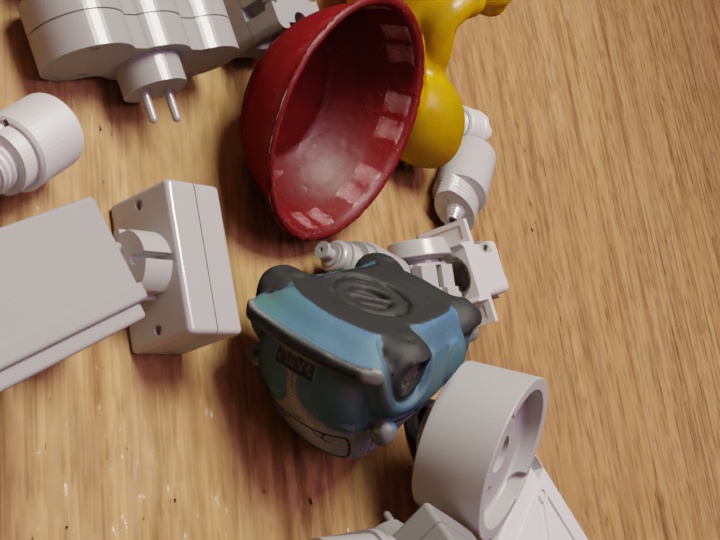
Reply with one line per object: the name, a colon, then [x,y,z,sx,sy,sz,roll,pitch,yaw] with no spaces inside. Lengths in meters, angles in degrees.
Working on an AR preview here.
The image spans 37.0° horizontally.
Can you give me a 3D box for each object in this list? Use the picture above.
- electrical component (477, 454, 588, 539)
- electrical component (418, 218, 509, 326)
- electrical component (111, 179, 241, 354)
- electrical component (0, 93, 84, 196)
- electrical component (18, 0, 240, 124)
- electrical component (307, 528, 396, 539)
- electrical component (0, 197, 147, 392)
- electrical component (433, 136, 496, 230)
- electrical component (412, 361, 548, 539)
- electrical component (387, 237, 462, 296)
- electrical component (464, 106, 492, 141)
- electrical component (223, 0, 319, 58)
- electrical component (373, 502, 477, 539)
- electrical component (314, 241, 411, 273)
electrical component: [0.110,0.204,0.750,0.108,0.056,0.108,58,36,-17]
electrical component: [0.080,0.004,0.824,0.064,0.042,0.081,-11,83,-59]
electrical component: [-0.110,-0.002,0.560,0.076,0.047,0.083,5,69,-52]
electrical component: [-0.167,-0.055,0.515,0.040,0.040,0.078,59,36,-15]
electrical component: [-0.120,-0.117,0.601,0.138,0.052,0.073,-16,86,-56]
electrical component: [-0.017,0.197,0.561,0.057,0.078,0.113,11,65,-48]
electrical component: [-0.160,0.025,0.424,0.109,0.109,0.056,-32,97,-55]
electrical component: [0.081,-0.066,0.858,0.043,0.043,0.081,49,39,-27]
electrical component: [0.071,0.110,0.686,0.108,0.060,0.108,-46,146,-45]
electrical component: [0.044,0.007,0.770,0.066,0.048,0.055,-3,83,-54]
electrical component: [0.081,-0.120,0.895,0.061,0.035,0.035,10,65,-49]
electrical component: [-0.072,-0.187,0.699,0.050,0.056,0.089,-19,88,-56]
electrical component: [0.024,0.175,0.640,0.047,0.083,0.075,39,6,-36]
electrical component: [0.000,0.000,0.716,0.078,0.040,0.040,28,52,-44]
